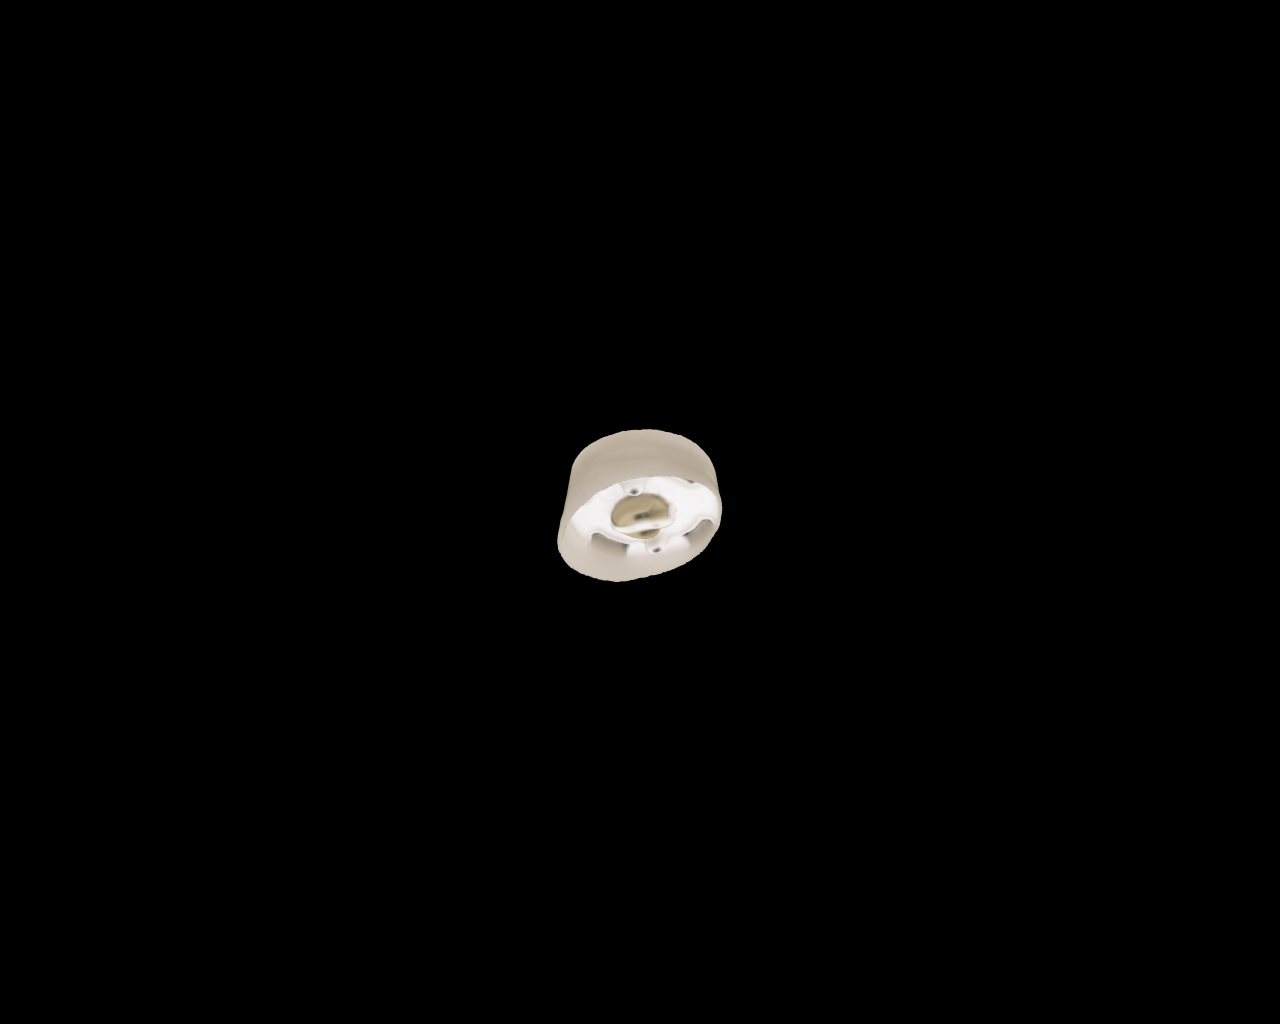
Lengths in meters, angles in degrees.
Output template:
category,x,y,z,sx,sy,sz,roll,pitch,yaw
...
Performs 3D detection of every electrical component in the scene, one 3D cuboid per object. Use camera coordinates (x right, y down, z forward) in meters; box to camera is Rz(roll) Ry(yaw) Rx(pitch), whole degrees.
category,x,y,z,sx,sy,sz,roll,pitch,yaw
electrical component,0.001,-0.003,0.650,0.099,0.064,0.099,0,-37,0
